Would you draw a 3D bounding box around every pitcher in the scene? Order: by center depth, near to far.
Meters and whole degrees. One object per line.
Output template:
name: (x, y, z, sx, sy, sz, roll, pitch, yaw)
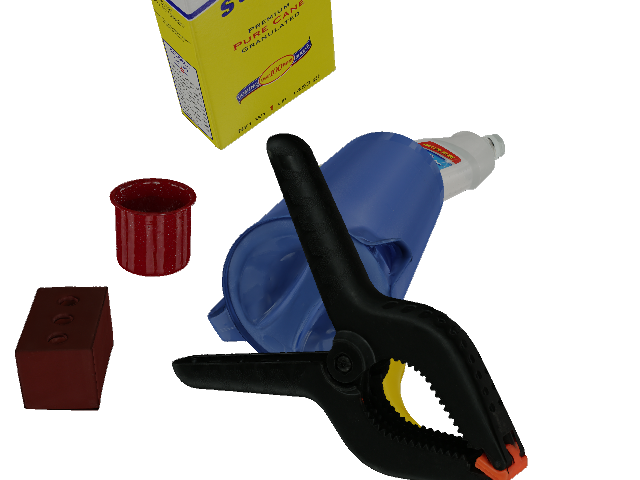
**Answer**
pitcher: (0.016, 0.001, 0.880, 0.149, 0.145, 0.242, 19, 29, 11)

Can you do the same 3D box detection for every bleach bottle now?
bleach bottle: (0.098, -0.075, 1.214, 0.250, 0.068, 0.103, -22, 44, -23)

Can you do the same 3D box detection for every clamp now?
clamp: (0.020, 0.050, 0.561, 0.210, 0.165, 0.036, 29, 23, 26)

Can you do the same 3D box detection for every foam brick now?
foam brick: (-0.177, 0.075, 0.746, 0.053, 0.051, 0.078, 0, 31, -2)

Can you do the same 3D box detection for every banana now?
banana: (0.081, 0.174, 1.123, 0.069, 0.037, 0.198, 10, 24, -19)

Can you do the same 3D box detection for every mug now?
mug: (-0.190, -0.018, 1.179, 0.093, 0.081, 0.117, -14, 32, -31)

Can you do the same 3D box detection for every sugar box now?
sugar box: (-0.041, -0.134, 0.565, 0.093, 0.048, 0.176, -38, -23, -16)
